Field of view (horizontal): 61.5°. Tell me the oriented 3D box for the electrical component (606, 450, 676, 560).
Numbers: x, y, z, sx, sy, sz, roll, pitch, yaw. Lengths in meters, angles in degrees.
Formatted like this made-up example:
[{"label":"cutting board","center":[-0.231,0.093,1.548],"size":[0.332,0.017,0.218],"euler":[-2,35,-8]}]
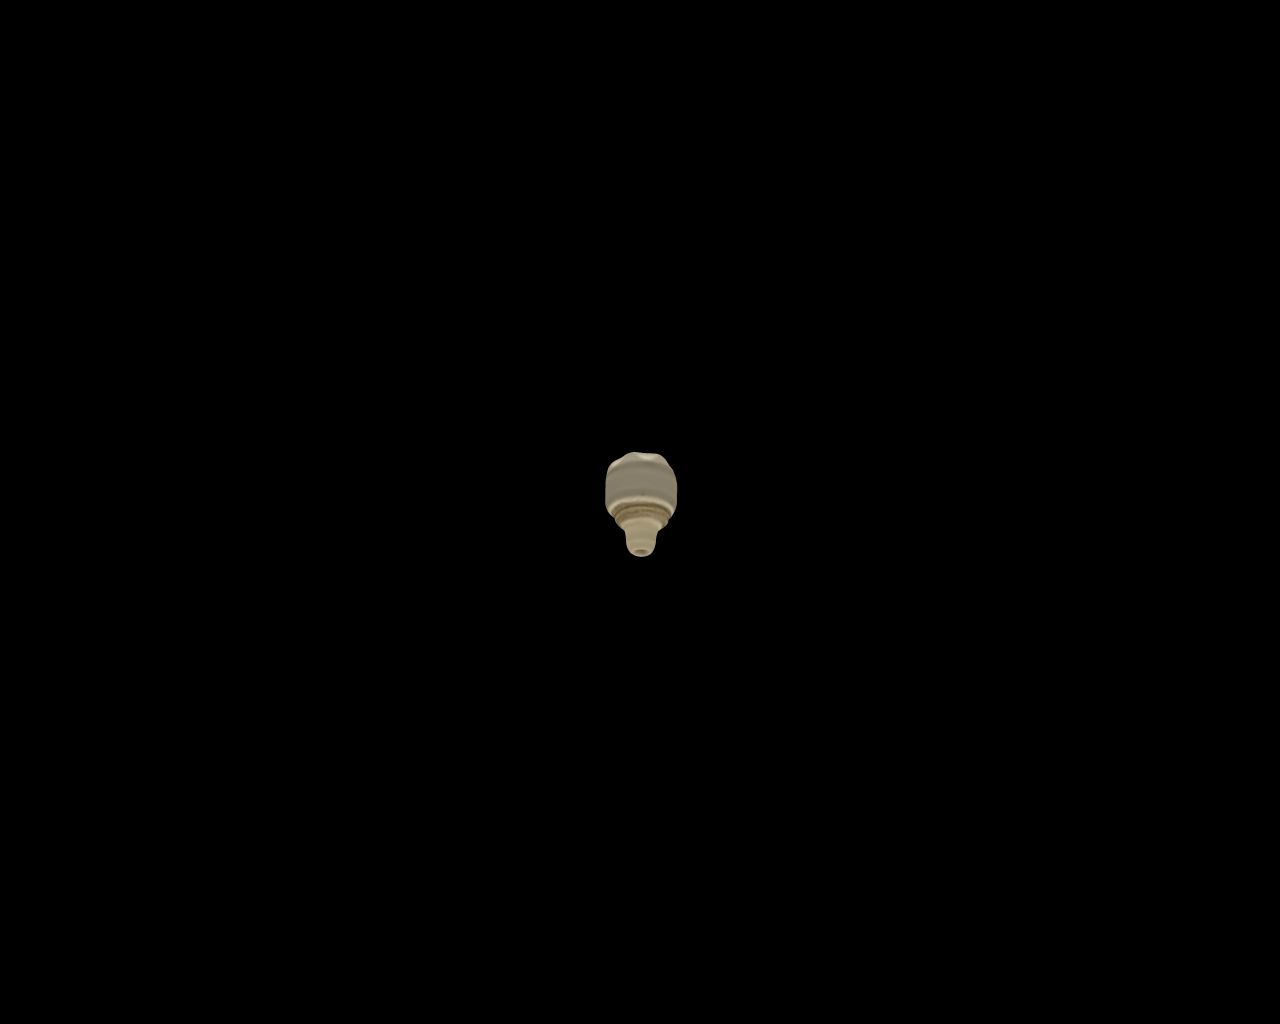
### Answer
[{"label":"electrical component","center":[0.001,-0.003,0.650],"size":[0.043,0.062,0.043],"euler":[0,-27,0]}]
